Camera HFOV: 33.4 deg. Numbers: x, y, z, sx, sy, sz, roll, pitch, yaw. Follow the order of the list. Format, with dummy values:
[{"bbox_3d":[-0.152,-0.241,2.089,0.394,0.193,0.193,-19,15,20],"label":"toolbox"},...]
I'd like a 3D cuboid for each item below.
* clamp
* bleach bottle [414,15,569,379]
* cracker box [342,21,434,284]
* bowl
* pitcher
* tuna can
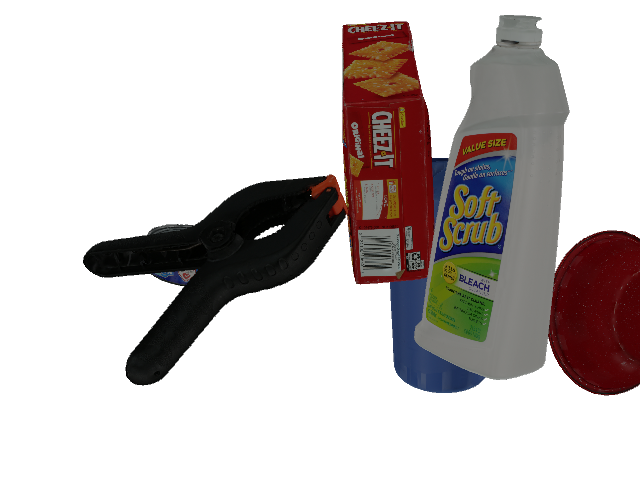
[{"bbox_3d":[-0.060,0.018,0.650,0.171,0.120,0.039,-24,-39,3],"label":"clamp"},{"bbox_3d":[0.125,-0.034,0.764,0.067,0.251,0.103,-10,21,-35],"label":"bleach bottle"},{"bbox_3d":[0.058,-0.085,0.941,0.072,0.164,0.213,-3,27,4],"label":"cracker box"},{"bbox_3d":[0.296,0.071,1.018,0.161,0.162,0.055,0,1,-27],"label":"bowl"},{"bbox_3d":[0.144,0.037,1.169,0.149,0.243,0.145,3,24,10],"label":"pitcher"},{"bbox_3d":[-0.129,0.015,1.048,0.086,0.034,0.086,9,20,-3],"label":"tuna can"}]
